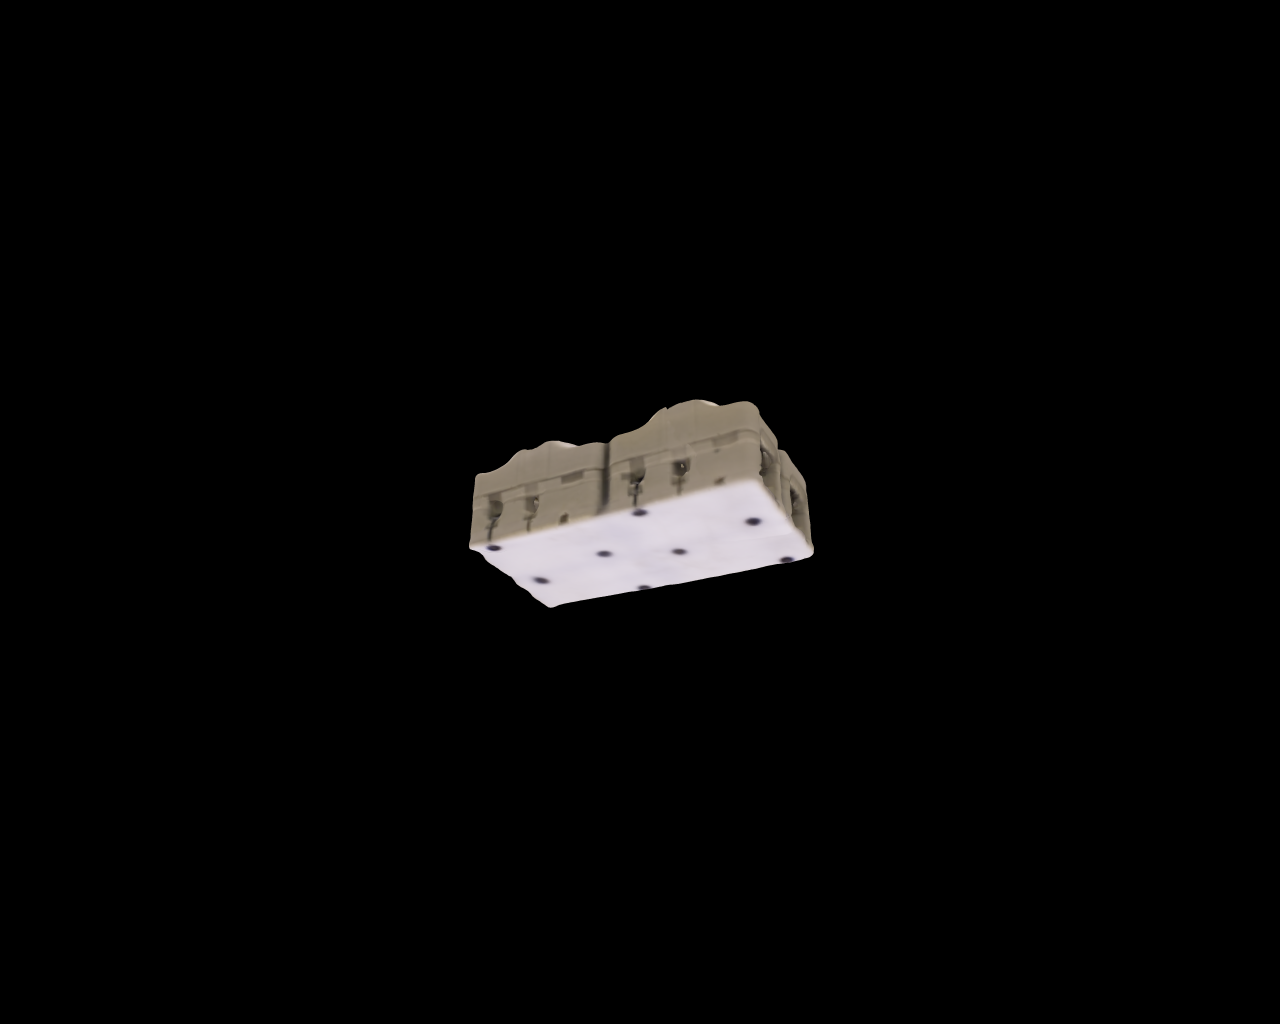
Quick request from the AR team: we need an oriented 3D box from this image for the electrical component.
[{"bbox_3d":[0.001,-0.003,0.650,0.186,0.060,0.105,-13,-32,22],"label":"electrical component"}]
